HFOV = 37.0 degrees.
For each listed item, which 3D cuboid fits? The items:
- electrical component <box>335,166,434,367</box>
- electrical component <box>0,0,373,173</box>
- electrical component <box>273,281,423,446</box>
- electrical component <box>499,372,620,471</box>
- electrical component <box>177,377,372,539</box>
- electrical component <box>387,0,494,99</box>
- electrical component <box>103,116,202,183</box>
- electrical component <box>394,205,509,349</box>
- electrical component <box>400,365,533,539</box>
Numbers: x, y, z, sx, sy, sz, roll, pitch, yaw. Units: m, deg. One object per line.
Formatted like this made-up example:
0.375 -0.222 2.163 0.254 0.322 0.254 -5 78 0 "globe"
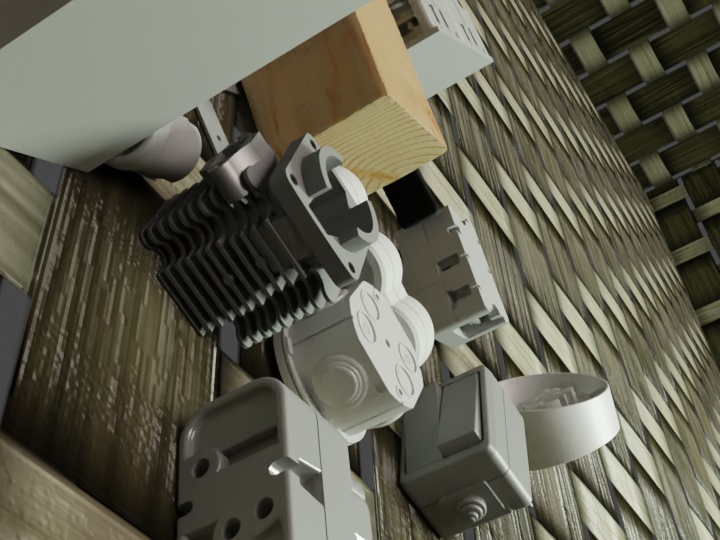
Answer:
0.000 0.000 0.651 0.138 0.052 0.074 63 19 0 "electrical component"
-0.074 -0.115 0.406 0.105 0.186 0.060 15 51 -66 "electrical component"
-0.006 0.049 0.572 0.080 0.051 0.080 51 22 -30 "electrical component"
0.144 0.110 0.817 0.064 0.099 0.099 68 19 -4 "electrical component"
-0.034 0.100 0.429 0.059 0.054 0.095 46 25 -40 "electrical component"
0.033 -0.187 0.903 0.060 0.105 0.186 65 19 5 "electrical component"
-0.099 -0.062 0.499 0.040 0.040 0.046 69 15 17 "electrical component"
0.064 0.007 0.802 0.050 0.056 0.089 30 37 -57 "electrical component"
0.061 0.111 0.648 0.061 0.062 0.096 54 21 -25 "electrical component"
